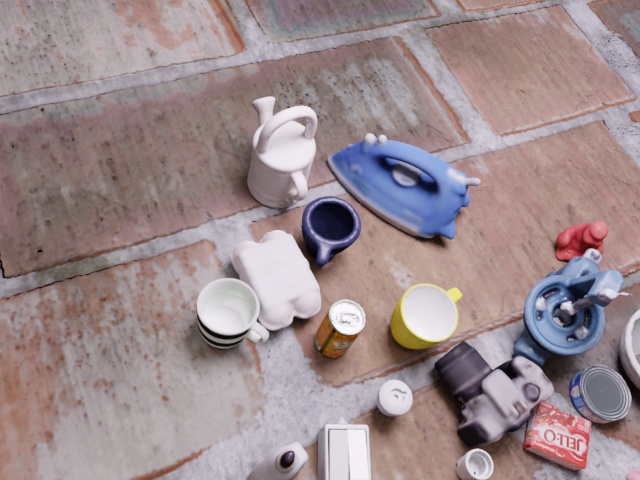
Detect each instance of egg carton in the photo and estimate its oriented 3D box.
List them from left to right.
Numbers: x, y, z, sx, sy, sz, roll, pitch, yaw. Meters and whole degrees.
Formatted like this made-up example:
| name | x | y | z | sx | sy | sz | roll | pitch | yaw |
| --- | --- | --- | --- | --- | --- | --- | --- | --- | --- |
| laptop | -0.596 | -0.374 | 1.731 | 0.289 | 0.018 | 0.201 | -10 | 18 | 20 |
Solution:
| name | x | y | z | sx | sy | sz | roll | pitch | yaw |
| --- | --- | --- | --- | --- | --- | --- | --- | --- | --- |
| egg carton | -0.065 | 0.059 | 0.862 | 0.107 | 0.069 | 0.150 | -21 | 68 | -22 |

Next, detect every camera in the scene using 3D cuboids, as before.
| name | x | y | z | sx | sy | sz | roll | pitch | yaw |
| --- | --- | --- | --- | --- | --- | --- | --- | --- | --- |
| camera | 0.246 | 0.207 | 0.832 | 0.143 | 0.101 | 0.136 | -30 | 72 | -25 |

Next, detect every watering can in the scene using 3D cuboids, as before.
| name | x | y | z | sx | sy | sz | roll | pitch | yaw |
| --- | --- | --- | --- | --- | --- | --- | --- | --- | --- |
| watering can | -0.062 | -0.147 | 0.902 | 0.172 | 0.194 | 0.101 | 43 | 62 | 12 |

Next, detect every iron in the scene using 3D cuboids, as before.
| name | x | y | z | sx | sy | sz | roll | pitch | yaw |
| --- | --- | --- | --- | --- | --- | --- | --- | --- | --- |
| iron | 0.137 | -0.112 | 0.958 | 0.258 | 0.141 | 0.119 | 28 | 60 | 3 |

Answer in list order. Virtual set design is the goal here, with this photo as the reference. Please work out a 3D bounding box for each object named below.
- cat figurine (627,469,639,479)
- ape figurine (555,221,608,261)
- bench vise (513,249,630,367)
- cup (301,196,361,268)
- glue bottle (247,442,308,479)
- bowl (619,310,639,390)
| name | x | y | z | sx | sy | sz | roll | pitch | yaw |
| --- | --- | --- | --- | --- | --- | --- | --- | --- | --- |
| cat figurine | 0.528 | 0.333 | 0.816 | 0.128 | 0.117 | 0.067 | -21 | 68 | -22 |
| ape figurine | 0.464 | -0.003 | 1.000 | 0.077 | 0.092 | 0.076 | 38 | 61 | 10 |
| bench vise | 0.382 | 0.075 | 0.865 | 0.121 | 0.219 | 0.207 | 21 | 60 | 0 |
| cup | 0.008 | 0.003 | 0.894 | 0.091 | 0.095 | 0.118 | 15 | 60 | -4 |
| glue bottle | -0.046 | 0.273 | 0.690 | 0.078 | 0.173 | 0.037 | -31 | 72 | -25 |
| bowl | 0.548 | 0.194 | 0.922 | 0.167 | 0.074 | 0.167 | 5 | 61 | -10 |
